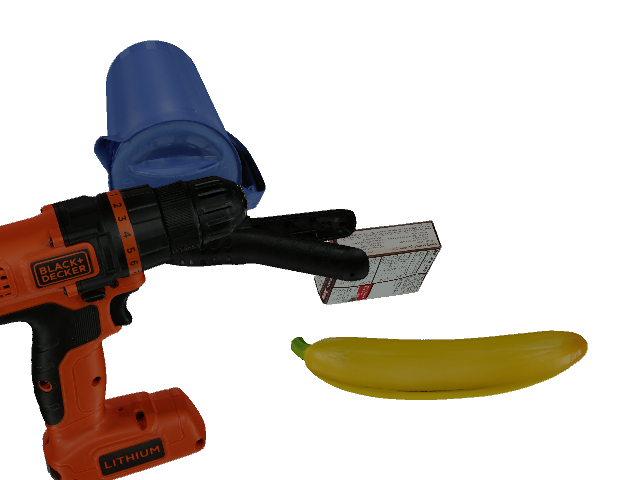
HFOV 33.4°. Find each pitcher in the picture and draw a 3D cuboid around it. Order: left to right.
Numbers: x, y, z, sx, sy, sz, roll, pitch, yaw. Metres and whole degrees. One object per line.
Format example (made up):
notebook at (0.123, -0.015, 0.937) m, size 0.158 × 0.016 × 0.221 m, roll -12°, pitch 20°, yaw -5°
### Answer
pitcher at (-0.159, -0.118, 1.151) m, size 0.145 × 0.149 × 0.243 m, roll -22°, pitch 36°, yaw 0°

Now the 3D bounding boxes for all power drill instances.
power drill at (-0.125, 0.056, 0.675) m, size 0.184 × 0.188 × 0.057 m, roll -15°, pitch 29°, yaw -12°

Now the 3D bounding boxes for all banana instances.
banana at (0.075, 0.076, 0.688) m, size 0.198 × 0.037 × 0.069 m, roll 1°, pitch 26°, yaw 6°

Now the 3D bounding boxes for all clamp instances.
clamp at (-0.061, 0.002, 0.840) m, size 0.210 × 0.036 × 0.164 m, roll 0°, pitch 12°, yaw -9°

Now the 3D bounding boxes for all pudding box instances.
pudding box at (0.058, 0.023, 1.094) m, size 0.113 × 0.039 × 0.090 m, roll -8°, pitch -32°, yaw -19°
